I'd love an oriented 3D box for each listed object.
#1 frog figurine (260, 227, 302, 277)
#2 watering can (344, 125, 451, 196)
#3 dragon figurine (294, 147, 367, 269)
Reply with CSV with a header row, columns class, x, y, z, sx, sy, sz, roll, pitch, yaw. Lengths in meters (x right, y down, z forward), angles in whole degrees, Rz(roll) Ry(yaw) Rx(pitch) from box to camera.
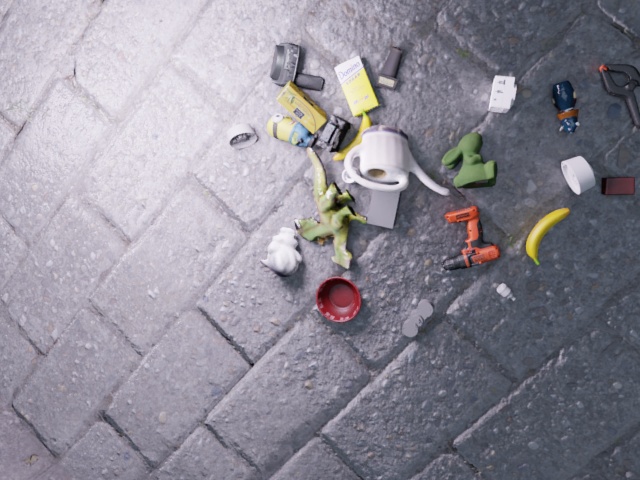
class,x,y,z,sx,sy,sz,roll,pitch,yaw
frog figurine,-0.119,0.044,1.796,0.136,0.124,0.159,29,96,-24
watering can,0.247,-0.247,1.640,0.347,0.102,0.228,8,66,-10
dragon figurine,0.005,-0.088,1.756,0.240,0.123,0.412,-37,85,24
